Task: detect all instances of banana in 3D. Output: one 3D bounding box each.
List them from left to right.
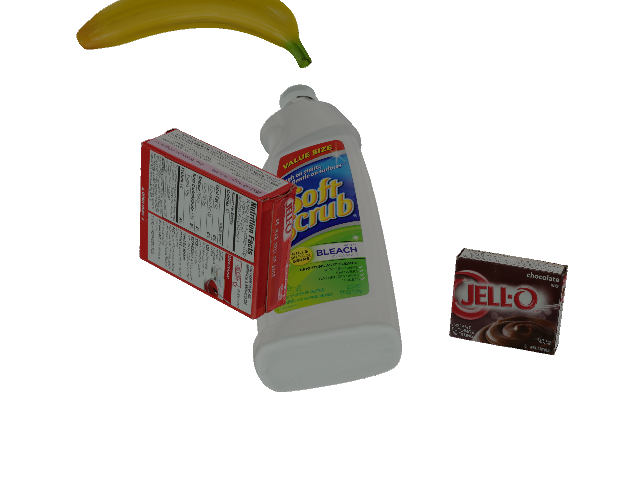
[{"bbox_3d":[-0.104,-0.188,0.904,0.198,0.069,0.037,4,-33,0],"label":"banana"}]

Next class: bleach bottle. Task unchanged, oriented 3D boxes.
[{"bbox_3d":[-0.009,-0.017,0.778,0.102,0.251,0.068,-10,-39,0],"label":"bleach bottle"}]

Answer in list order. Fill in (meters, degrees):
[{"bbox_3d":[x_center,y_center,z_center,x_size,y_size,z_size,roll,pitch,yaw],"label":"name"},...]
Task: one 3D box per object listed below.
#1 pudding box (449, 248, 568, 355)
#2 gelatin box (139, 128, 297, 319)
[{"bbox_3d":[0.193,0.062,1.101,0.114,0.090,0.039,8,22,16],"label":"pudding box"},{"bbox_3d":[-0.056,-0.010,0.566,0.089,0.073,0.030,25,36,29],"label":"gelatin box"}]
